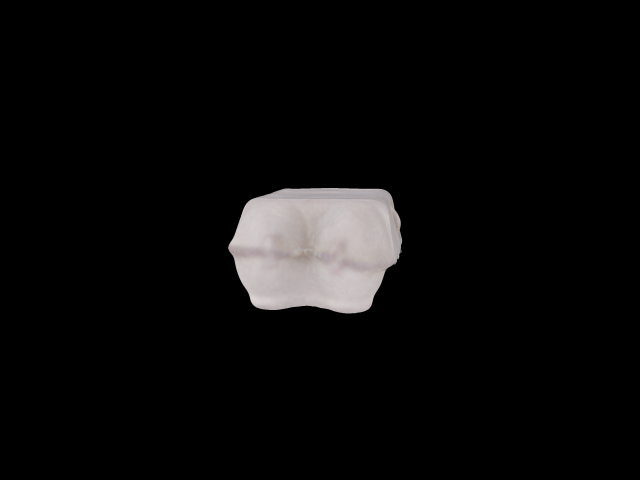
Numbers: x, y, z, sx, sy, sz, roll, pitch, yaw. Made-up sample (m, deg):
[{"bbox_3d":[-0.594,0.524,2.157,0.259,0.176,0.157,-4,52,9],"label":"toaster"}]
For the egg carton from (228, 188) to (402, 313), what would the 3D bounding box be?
[{"bbox_3d":[0.004,0.001,0.400,0.107,0.069,0.150,1,9,8],"label":"egg carton"}]
